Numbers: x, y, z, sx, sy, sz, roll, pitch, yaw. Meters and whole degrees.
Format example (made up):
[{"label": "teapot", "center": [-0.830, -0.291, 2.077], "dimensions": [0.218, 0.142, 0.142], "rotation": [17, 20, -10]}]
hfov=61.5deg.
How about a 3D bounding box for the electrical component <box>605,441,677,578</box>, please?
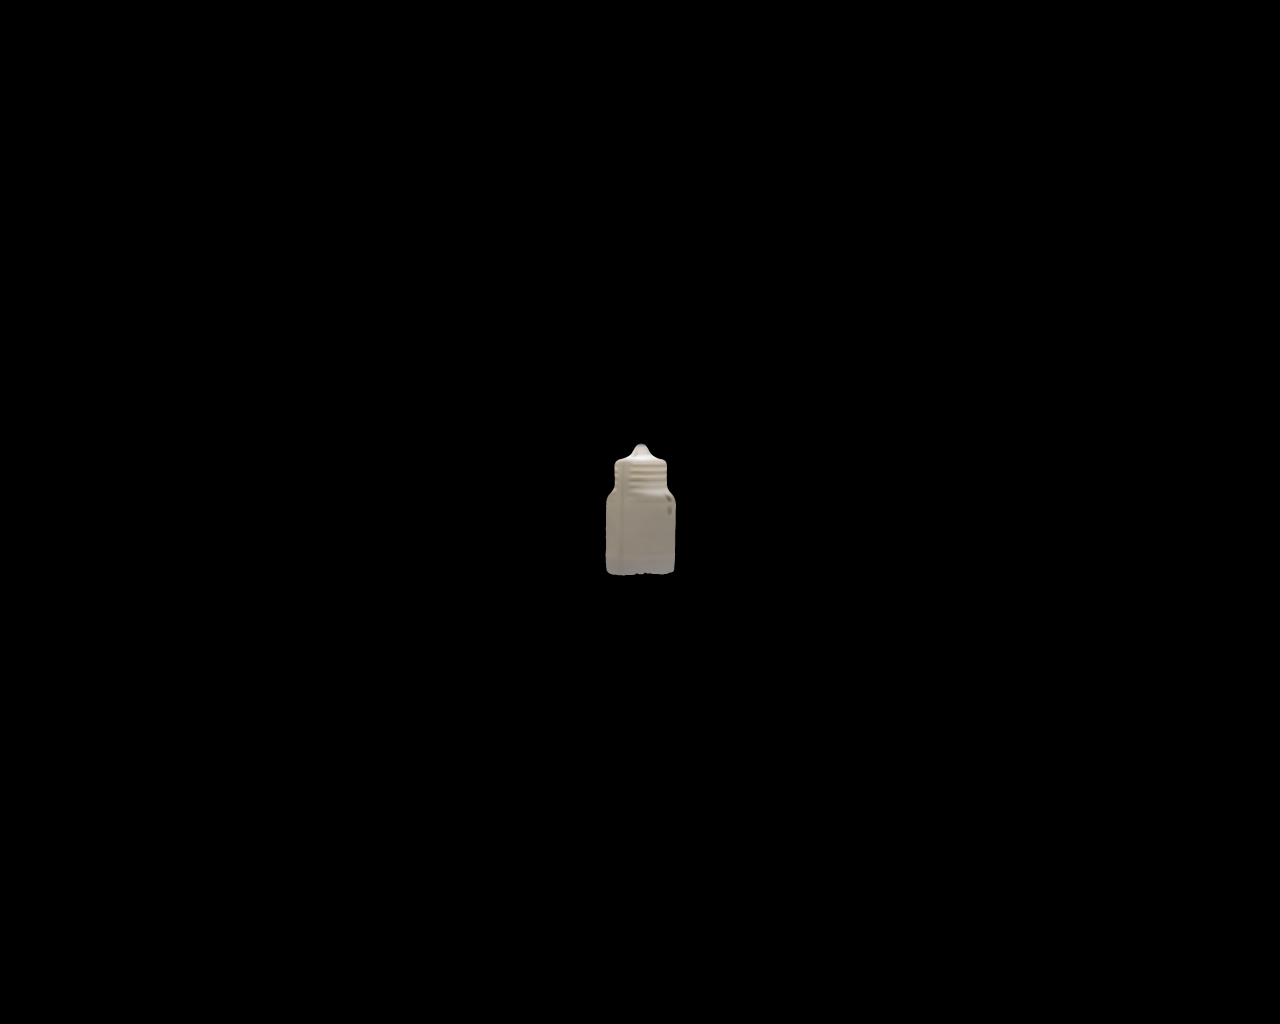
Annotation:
[{"label": "electrical component", "center": [0.001, -0.003, 0.650], "dimensions": [0.043, 0.081, 0.043], "rotation": [0, 3, 0]}]
